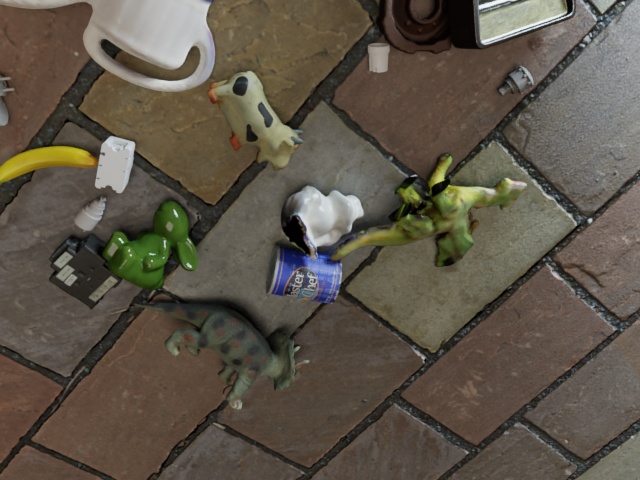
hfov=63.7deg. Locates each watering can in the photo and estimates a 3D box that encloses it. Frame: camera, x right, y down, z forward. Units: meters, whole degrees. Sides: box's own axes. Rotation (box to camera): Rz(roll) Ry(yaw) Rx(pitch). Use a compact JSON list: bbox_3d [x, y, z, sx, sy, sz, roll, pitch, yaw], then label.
[{"bbox_3d":[-0.317,-0.379,0.830,0.345,0.106,0.221,22,111,-32],"label":"watering can"}]

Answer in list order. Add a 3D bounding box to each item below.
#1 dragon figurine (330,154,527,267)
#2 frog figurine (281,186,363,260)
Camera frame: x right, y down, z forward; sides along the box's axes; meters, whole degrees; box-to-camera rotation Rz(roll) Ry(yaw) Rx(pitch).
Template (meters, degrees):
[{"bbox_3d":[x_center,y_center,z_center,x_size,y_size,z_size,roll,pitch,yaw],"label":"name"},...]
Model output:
[{"bbox_3d":[0.241,-0.021,1.086,0.408,0.125,0.239,-36,122,10],"label":"dragon figurine"},{"bbox_3d":[0.003,-0.053,1.052,0.162,0.122,0.136,-40,109,-28],"label":"frog figurine"}]
